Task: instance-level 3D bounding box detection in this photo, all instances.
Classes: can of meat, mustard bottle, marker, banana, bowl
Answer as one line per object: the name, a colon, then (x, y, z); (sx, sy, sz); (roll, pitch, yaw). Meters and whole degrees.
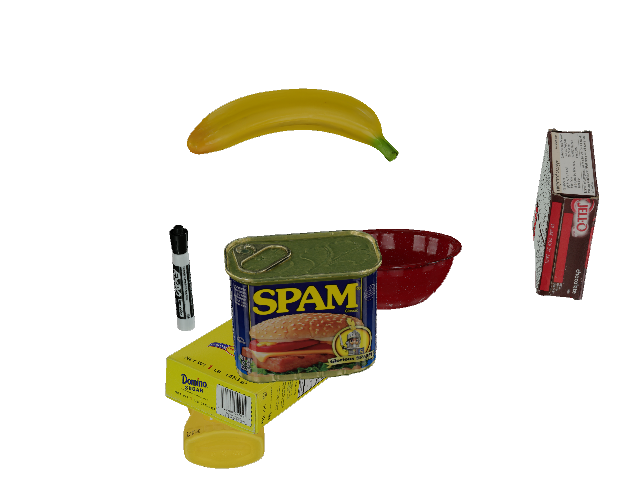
can of meat: (-0.011, 0.045, 0.714); (0.102, 0.084, 0.057); (-4, 29, -6)
mustard bottle: (-0.120, 0.205, 1.336); (0.096, 0.058, 0.191); (-3, 26, -3)
marker: (-0.143, 0.039, 1.106); (0.020, 0.121, 0.020); (-1, 29, 0)
banana: (-0.026, -0.107, 0.957); (0.197, 0.069, 0.037); (-1, -42, -19)
bowl: (0.064, 0.032, 1.091); (0.162, 0.055, 0.162); (-3, 13, 1)

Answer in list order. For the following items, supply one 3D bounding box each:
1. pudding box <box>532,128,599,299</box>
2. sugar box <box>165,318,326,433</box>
pudding box: (0.188, -0.023, 0.820); (0.039, 0.090, 0.113); (5, 32, 5)
sugar box: (-0.042, 0.097, 0.917); (0.093, 0.048, 0.175); (19, 30, 27)
